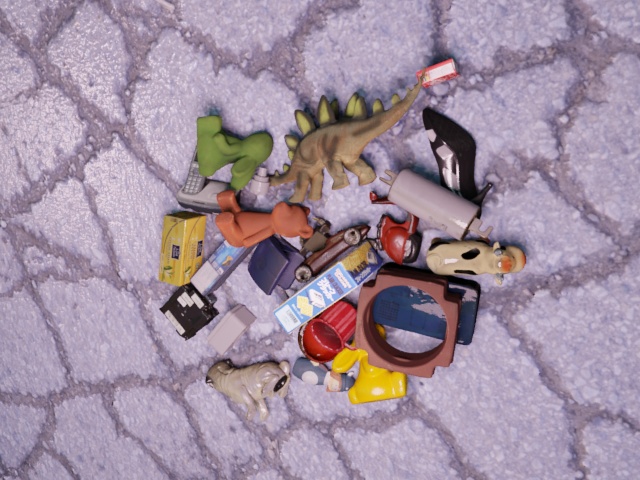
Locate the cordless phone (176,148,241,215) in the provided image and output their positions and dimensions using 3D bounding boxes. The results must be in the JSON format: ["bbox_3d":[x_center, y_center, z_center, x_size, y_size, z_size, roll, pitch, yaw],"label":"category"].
[{"bbox_3d":[-0.254,-0.152,1.292,0.147,0.088,0.184,10,84,19],"label":"cordless phone"}]

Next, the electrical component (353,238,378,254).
[{"bbox_3d":[0.108,0.028,1.211,0.094,0.021,0.063,5,101,19],"label":"electrical component"}]

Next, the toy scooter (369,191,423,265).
[{"bbox_3d":[0.161,-0.043,1.153,0.135,0.075,0.183,15,101,17],"label":"toy scooter"}]

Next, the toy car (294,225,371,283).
[{"bbox_3d":[0.024,0.025,1.176,0.202,0.089,0.053,-39,82,17],"label":"toy car"}]

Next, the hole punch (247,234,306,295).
[{"bbox_3d":[-0.113,0.057,1.265,0.116,0.092,0.142,36,113,15],"label":"hole punch"}]

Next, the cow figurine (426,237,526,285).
[{"bbox_3d":[0.312,0.036,1.082,0.195,0.127,0.085,0,102,23],"label":"cow figurine"}]

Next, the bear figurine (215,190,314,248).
[{"bbox_3d":[-0.120,-0.049,1.197,0.196,0.120,0.131,-12,134,8],"label":"bear figurine"}]

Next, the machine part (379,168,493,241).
[{"bbox_3d":[0.223,-0.071,1.056,0.243,0.079,0.079,33,109,18],"label":"machine part"}]

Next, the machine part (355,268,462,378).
[{"bbox_3d":[0.180,0.165,1.097,0.201,0.087,0.201,8,103,18],"label":"machine part"}]

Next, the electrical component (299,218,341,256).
[{"bbox_3d":[-0.003,-0.002,1.238,0.078,0.045,0.102,30,113,-17],"label":"electrical component"}]

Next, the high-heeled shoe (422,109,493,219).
[{"bbox_3d":[0.262,-0.143,1.117,0.249,0.086,0.145,60,145,20],"label":"high-heeled shoe"}]

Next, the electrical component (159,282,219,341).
[{"bbox_3d":[-0.328,0.175,1.379,0.134,0.058,0.115,-40,86,21],"label":"electrical component"}]

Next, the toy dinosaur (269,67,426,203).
[{"bbox_3d":[0.036,-0.202,1.127,0.472,0.105,0.198,-16,90,38],"label":"toy dinosaur"}]

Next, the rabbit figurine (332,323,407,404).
[{"bbox_3d":[0.112,0.276,1.211,0.162,0.121,0.173,-8,75,11],"label":"rabbit figurine"}]

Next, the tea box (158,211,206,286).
[{"bbox_3d":[-0.342,0.019,1.336,0.068,0.098,0.169,12,104,19],"label":"tea box"}]

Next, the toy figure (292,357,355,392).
[{"bbox_3d":[0.011,0.327,1.282,0.155,0.058,0.064,17,143,15],"label":"toy figure"}]

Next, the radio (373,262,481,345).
[{"bbox_3d":[0.225,0.133,1.161,0.230,0.073,0.131,12,102,16],"label":"radio"}]

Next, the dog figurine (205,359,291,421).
[{"bbox_3d":[-0.181,0.333,1.339,0.191,0.121,0.172,35,75,29],"label":"dog figurine"}]

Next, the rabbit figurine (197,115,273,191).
[{"bbox_3d":[-0.190,-0.203,1.220,0.170,0.121,0.159,-2,69,-5],"label":"rabbit figurine"}]

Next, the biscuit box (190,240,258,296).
[{"bbox_3d":[-0.231,0.048,1.318,0.059,0.063,0.202,47,110,8],"label":"biscuit box"}]
